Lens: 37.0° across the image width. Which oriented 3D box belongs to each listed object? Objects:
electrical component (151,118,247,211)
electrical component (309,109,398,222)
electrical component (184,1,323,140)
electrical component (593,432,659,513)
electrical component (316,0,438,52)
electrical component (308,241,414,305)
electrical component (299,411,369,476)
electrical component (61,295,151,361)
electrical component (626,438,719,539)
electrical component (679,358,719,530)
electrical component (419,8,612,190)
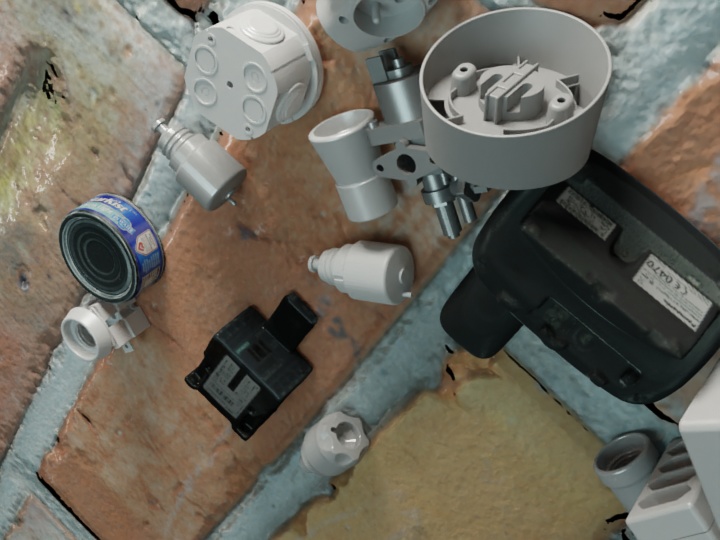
[{"bbox_3d":[-0.116,-0.077,0.759,0.078,0.040,0.040,43,134,6],"label":"electrical component"},{"bbox_3d":[-0.001,-0.064,0.685,0.044,0.044,0.065,-2,121,37],"label":"electrical component"},{"bbox_3d":[-0.068,-0.126,0.686,0.080,0.051,0.080,18,127,26],"label":"electrical component"},{"bbox_3d":[0.177,0.133,0.682,0.040,0.040,0.046,-23,108,42],"label":"electrical component"},{"bbox_3d":[0.000,-0.166,0.598,0.077,0.079,0.044,-33,51,44],"label":"electrical component"},{"bbox_3d":[0.000,0.000,0.724,0.078,0.040,0.040,8,122,32],"label":"electrical component"},{"bbox_3d":[-0.025,0.138,0.828,0.043,0.043,0.062,48,135,0],"label":"electrical component"},{"bbox_3d":[-0.215,0.045,0.897,0.048,0.055,0.066,-16,107,41],"label":"electrical component"},{"bbox_3d":[0.210,0.148,0.636,0.047,0.083,0.075,-31,97,44],"label":"electrical component"},{"bbox_3d":[0.228,0.096,0.573,0.056,0.109,0.108,-11,111,43],"label":"electrical component"},{"bbox_3d":[0.081,-0.090,0.572,0.099,0.099,0.064,21,134,24],"label":"electrical component"}]
